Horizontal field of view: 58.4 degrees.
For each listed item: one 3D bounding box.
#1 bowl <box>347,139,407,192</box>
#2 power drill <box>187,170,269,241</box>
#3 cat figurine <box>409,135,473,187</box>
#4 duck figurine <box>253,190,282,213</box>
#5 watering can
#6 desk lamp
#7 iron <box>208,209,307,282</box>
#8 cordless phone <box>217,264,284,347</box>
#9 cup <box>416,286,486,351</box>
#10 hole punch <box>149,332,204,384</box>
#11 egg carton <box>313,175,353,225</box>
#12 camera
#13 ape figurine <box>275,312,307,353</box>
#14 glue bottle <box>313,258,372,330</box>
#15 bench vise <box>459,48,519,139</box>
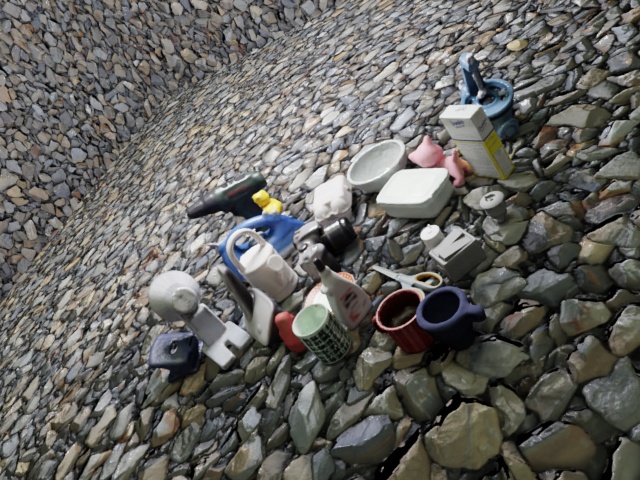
[{"bbox_3d":[0.157,-0.175,1.459,0.167,0.075,0.167,-27,32,19],"label":"bowl"},{"bbox_3d":[-0.222,-0.076,1.594,0.229,0.209,0.075,-40,31,-3],"label":"power drill"},{"bbox_3d":[0.272,-0.186,1.309,0.127,0.118,0.067,10,55,52],"label":"cat figurine"},{"bbox_3d":[-0.164,-0.107,1.695,0.077,0.086,0.104,-29,32,15],"label":"duck figurine"},{"bbox_3d":[-0.138,0.053,1.346,0.172,0.194,0.101,-13,39,36],"label":"watering can"},{"bbox_3d":[-0.285,0.171,1.323,0.118,0.214,0.202,-49,32,-17],"label":"desk lamp"},{"bbox_3d":[-0.158,-0.005,1.497,0.258,0.142,0.118,-36,31,4],"label":"iron"},{"bbox_3d":[-0.156,0.137,1.260,0.094,0.185,0.147,-47,32,-14],"label":"cordless phone"},{"bbox_3d":[0.229,0.138,0.942,0.117,0.095,0.092,-6,43,42],"label":"cup"},{"bbox_3d":[-0.343,0.269,1.374,0.101,0.091,0.108,-27,32,18],"label":"hole punch"},{"bbox_3d":[0.037,-0.103,1.493,0.107,0.070,0.150,-26,33,20],"label":"egg carton"},{"bbox_3d":[0.012,0.005,1.344,0.136,0.101,0.143,-31,31,13],"label":"camera"},{"bbox_3d":[-0.057,0.184,1.186,0.077,0.092,0.076,-12,40,37],"label":"ape figurine"},{"bbox_3d":[0.035,0.097,1.125,0.037,0.173,0.078,9,54,51],"label":"glue bottle"},{"bbox_3d":[0.356,-0.345,1.332,0.121,0.220,0.206,-43,31,-8],"label":"bench vise"}]
